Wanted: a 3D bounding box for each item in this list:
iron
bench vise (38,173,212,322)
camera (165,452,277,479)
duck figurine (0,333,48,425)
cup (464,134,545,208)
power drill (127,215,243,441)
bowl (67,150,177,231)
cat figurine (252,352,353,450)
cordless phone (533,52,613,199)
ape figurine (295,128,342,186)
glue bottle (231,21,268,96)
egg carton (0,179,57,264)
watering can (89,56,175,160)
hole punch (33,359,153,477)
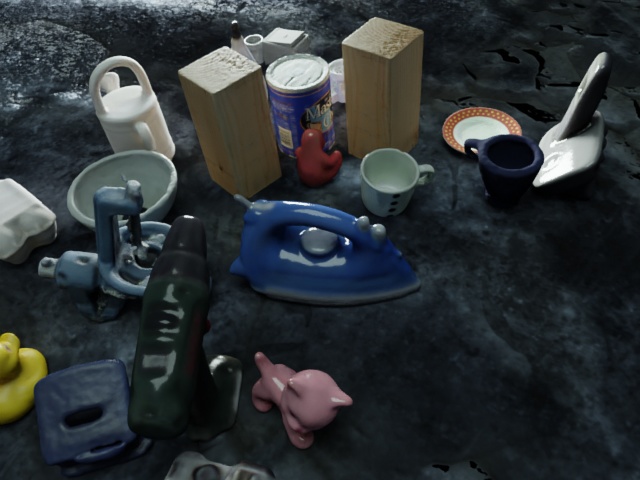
[{"bbox_3d":[0.007,0.003,0.757,0.257,0.142,0.118,7,50,12],"label":"iron"},{"bbox_3d":[-0.257,0.022,0.716,0.207,0.220,0.121,-18,49,-9],"label":"bench vise"},{"bbox_3d":[-0.096,0.287,0.546,0.143,0.101,0.137,9,51,14],"label":"camera"},{"bbox_3d":[-0.386,0.164,0.695,0.077,0.086,0.104,0,49,6],"label":"duck figurine"},{"bbox_3d":[0.264,-0.099,0.850,0.117,0.095,0.092,26,56,26],"label":"cup"},{"bbox_3d":[-0.143,0.118,0.627,0.075,0.209,0.229,-2,49,5],"label":"power drill"},{"bbox_3d":[-0.295,-0.060,0.889,0.167,0.075,0.167,-3,49,4],"label":"bowl"},{"bbox_3d":[-0.025,0.169,0.631,0.127,0.118,0.067,32,59,29],"label":"cat figurine"},{"bbox_3d":[0.377,-0.165,0.836,0.094,0.185,0.148,10,51,15],"label":"cordless phone"},{"bbox_3d":[-0.008,-0.138,0.915,0.077,0.092,0.076,24,56,25],"label":"ape figurine"},{"bbox_3d":[-0.138,-0.308,1.023,0.037,0.173,0.078,26,57,26],"label":"glue bottle"},{"bbox_3d":[-0.483,-0.030,0.886,0.150,0.069,0.107,31,59,28],"label":"egg carton"},{"bbox_3d":[-0.320,-0.215,0.947,0.172,0.194,0.101,25,56,25],"label":"watering can"},{"bbox_3d":[-0.257,0.200,0.646,0.109,0.091,0.101,-15,49,-7],"label":"hole punch"}]
